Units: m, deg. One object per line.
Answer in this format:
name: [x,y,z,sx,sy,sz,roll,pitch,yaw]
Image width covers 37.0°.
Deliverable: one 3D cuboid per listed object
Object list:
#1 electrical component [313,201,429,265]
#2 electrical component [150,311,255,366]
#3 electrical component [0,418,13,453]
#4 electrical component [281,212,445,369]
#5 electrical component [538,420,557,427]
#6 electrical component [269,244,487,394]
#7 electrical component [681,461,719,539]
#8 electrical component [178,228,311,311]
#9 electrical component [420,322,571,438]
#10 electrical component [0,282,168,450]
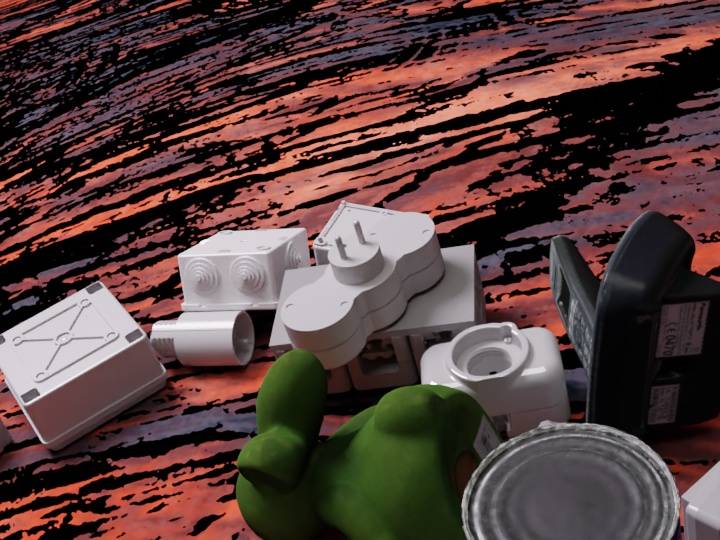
electrical component: [0.019,-0.009,0.880,0.096,0.061,0.061,11,44,21]
electrical component: [-0.131,0.055,0.864,0.081,0.043,0.043,-2,39,18]
electrical component: [-0.334,0.125,0.838,0.096,0.061,0.061,7,42,29]
electrical component: [0.000,0.000,0.753,0.052,0.073,0.138,21,51,41]
electrical component: [0.124,0.128,0.669,0.043,0.043,0.062,-10,38,9]
electrical component: [0.017,0.041,0.809,0.150,0.061,0.089,-8,37,12]
electrical component: [0.230,0.132,0.606,0.061,0.061,0.096,23,52,41]
electrical component: [-0.094,-0.002,0.895,0.100,0.048,0.100,-2,15,19]
electrical component: [0.092,0.077,0.736,0.095,0.059,0.053,-11,37,8]
electrical component: [-0.228,0.075,0.866,0.109,0.056,0.109,-31,39,-19]
